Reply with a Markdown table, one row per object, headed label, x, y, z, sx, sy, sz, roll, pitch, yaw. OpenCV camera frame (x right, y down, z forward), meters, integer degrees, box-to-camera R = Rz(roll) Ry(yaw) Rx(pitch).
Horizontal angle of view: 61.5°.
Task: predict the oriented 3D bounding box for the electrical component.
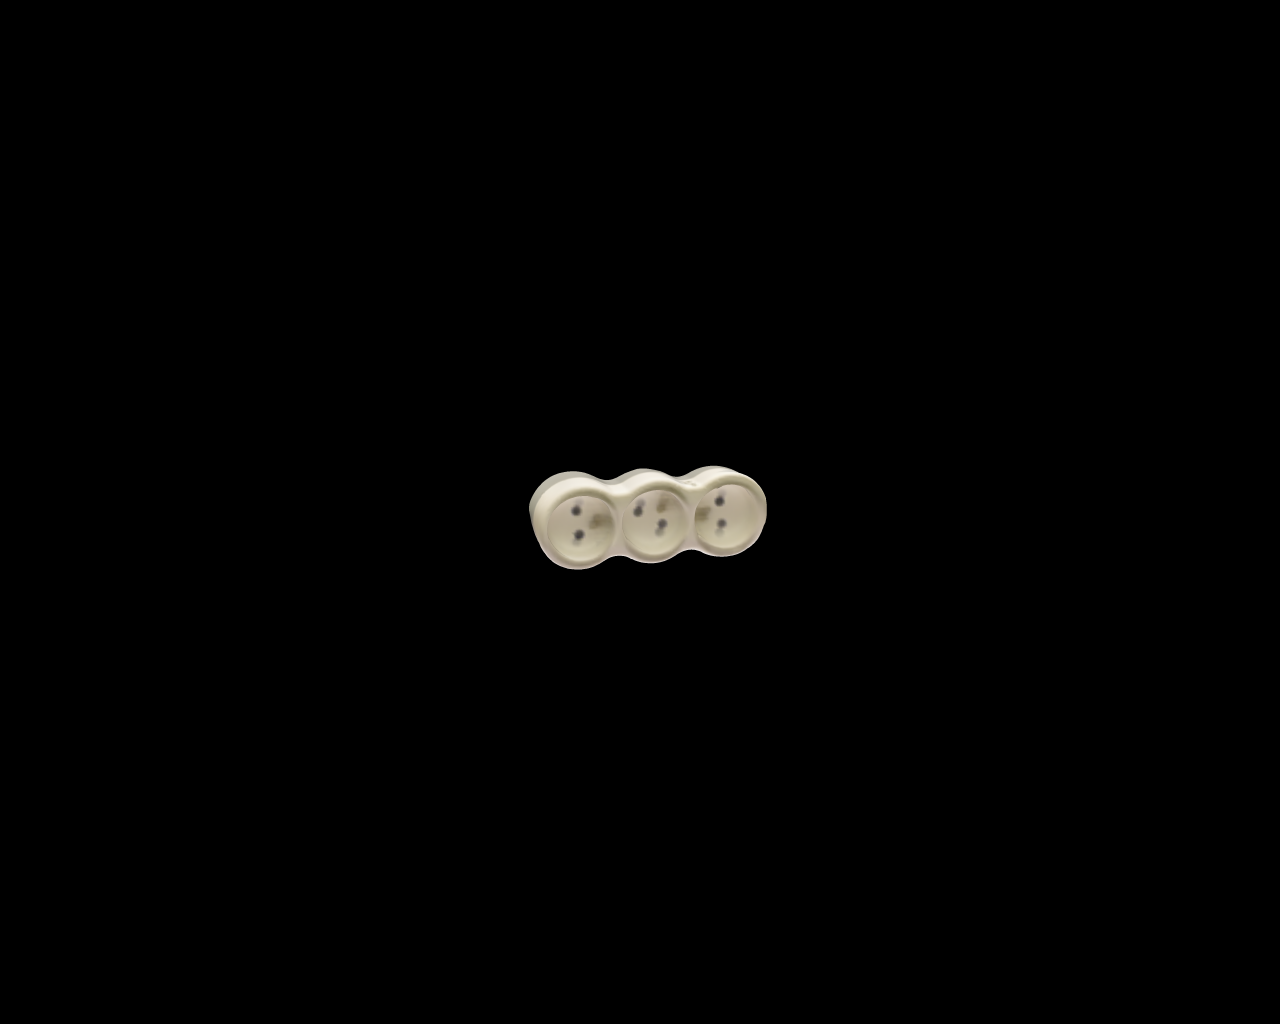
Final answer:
| label | x | y | z | sx | sy | sz | roll | pitch | yaw |
| --- | --- | --- | --- | --- | --- | --- | --- | --- | --- |
| electrical component | 0.001 | -0.003 | 0.650 | 0.138 | 0.052 | 0.074 | -4 | 16 | -14 |
